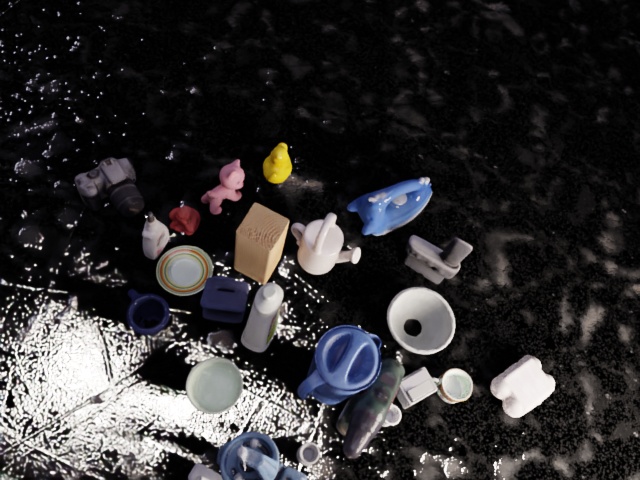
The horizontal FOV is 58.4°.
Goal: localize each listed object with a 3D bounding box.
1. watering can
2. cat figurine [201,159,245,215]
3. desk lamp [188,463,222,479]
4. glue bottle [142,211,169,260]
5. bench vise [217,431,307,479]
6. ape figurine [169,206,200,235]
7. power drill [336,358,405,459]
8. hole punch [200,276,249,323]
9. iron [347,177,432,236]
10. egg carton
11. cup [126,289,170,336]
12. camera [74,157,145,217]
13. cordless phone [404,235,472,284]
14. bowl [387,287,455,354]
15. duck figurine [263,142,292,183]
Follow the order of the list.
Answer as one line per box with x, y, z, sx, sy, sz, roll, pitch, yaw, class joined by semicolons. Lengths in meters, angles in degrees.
0.014;0.003;1.376;0.173;0.194;0.101;9;64;-6;watering can
-0.238;-0.141;1.443;0.067;0.117;0.128;44;65;12;cat figurine
-0.180;0.514;1.088;0.203;0.213;0.118;28;63;4;desk lamp
-0.386;-0.020;1.328;0.037;0.173;0.078;21;63;1;glue bottle
-0.102;0.443;1.132;0.207;0.219;0.121;8;64;-6;bench vise
-0.329;-0.055;1.400;0.076;0.092;0.077;-24;71;-20;ape figurine
0.098;0.366;1.211;0.075;0.208;0.230;30;64;5;power drill
-0.222;0.131;1.331;0.109;0.091;0.101;8;64;-6;hole punch
0.208;-0.114;1.496;0.259;0.141;0.118;-24;71;-20;iron
0.483;0.349;1.365;0.150;0.069;0.107;-29;73;-21;egg carton
-0.388;0.168;1.282;0.092;0.095;0.117;-38;76;-23;cup
-0.503;-0.122;1.396;0.143;0.101;0.136;-30;73;-21;camera
0.296;0.020;1.424;0.147;0.185;0.094;28;63;4;cordless phone
0.236;0.203;1.388;0.167;0.074;0.167;4;64;-8;bowl
-0.110;-0.209;1.516;0.077;0.086;0.104;16;63;-2;duck figurine
